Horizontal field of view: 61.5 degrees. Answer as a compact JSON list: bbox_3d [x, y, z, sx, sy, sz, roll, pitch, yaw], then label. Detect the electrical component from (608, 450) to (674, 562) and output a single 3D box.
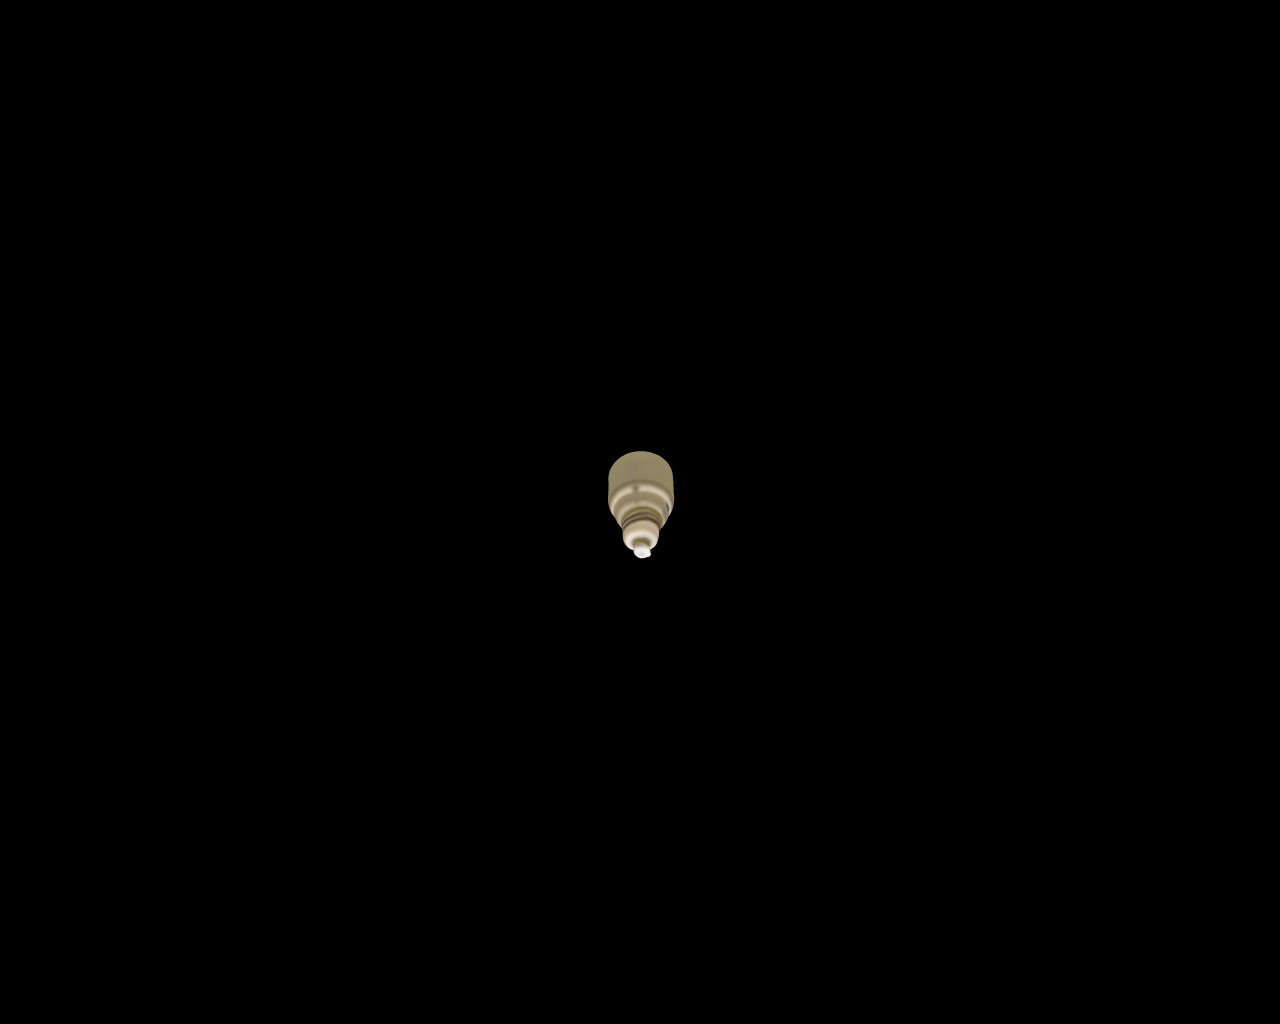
[{"bbox_3d":[0.001,-0.003,0.650,0.040,0.040,0.078,0,44,0],"label":"electrical component"}]
